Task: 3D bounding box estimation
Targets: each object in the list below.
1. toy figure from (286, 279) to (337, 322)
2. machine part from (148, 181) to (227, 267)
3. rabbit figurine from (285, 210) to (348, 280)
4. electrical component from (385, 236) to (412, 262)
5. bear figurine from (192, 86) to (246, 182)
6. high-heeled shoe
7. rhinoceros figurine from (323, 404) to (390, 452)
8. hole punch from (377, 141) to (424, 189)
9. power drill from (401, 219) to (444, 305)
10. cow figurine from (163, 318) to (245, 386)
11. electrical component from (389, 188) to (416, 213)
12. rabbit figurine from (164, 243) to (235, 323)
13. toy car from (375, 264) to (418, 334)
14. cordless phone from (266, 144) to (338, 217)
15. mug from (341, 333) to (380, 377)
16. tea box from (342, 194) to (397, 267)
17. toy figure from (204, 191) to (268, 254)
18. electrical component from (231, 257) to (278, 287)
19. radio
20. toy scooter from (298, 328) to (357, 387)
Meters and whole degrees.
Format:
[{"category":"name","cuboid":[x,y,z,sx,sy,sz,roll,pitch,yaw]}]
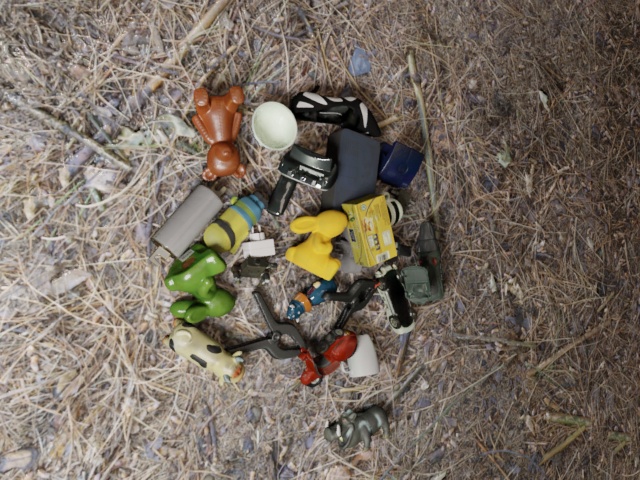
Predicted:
[{"category":"toy figure","cuboid":[-0.026,0.152,1.374,0.154,0.058,0.064,-30,97,-22]},{"category":"machine part","cuboid":[-0.302,-0.042,1.224,0.079,0.079,0.243,45,69,-19]},{"category":"rabbit figurine","cuboid":[-0.003,-0.004,1.363,0.162,0.122,0.173,31,93,-1]},{"category":"electrical component","cuboid":[0.197,0.024,1.507,0.119,0.048,0.074,4,85,-29]},{"category":"bear figurine","cuboid":[-0.231,-0.241,1.248,0.120,0.132,0.195,-6,84,-17]},{"category":"high-heeled shoe","cuboid":[0.044,-0.315,1.412,0.249,0.086,0.145,33,53,-6]},{"category":"rhinoceros figurine","cuboid":[0.099,0.492,1.413,0.190,0.073,0.112,-11,94,-29]},{"category":"hole punch","cuboid":[0.219,-0.212,1.512,0.142,0.092,0.115,19,82,-30]},{"category":"power drill","cuboid":[0.289,0.075,1.501,0.207,0.086,0.231,-39,121,-65]},{"category":"cow figurine","cuboid":[-0.249,0.254,1.207,0.195,0.127,0.085,39,73,-19]},{"category":"electrical component","cuboid":[0.234,-0.110,1.549,0.094,0.021,0.063,24,76,-26]},{"category":"rabbit figurine","cuboid":[-0.260,0.118,1.218,0.159,0.121,0.170,-49,124,-27]},{"category":"toy car","cuboid":[0.212,0.165,1.504,0.073,0.056,0.201,-22,96,-22]},{"category":"cordless phone","cuboid":[-0.048,-0.132,1.347,0.147,0.088,0.184,23,84,7]},{"category":"mug","cuboid":[0.100,0.306,1.427,0.109,0.081,0.107,-3,78,-21]},{"category":"tea box","cuboid":[0.129,-0.026,1.388,0.098,0.068,0.169,-19,103,-27]},{"category":"toy figure","cuboid":[-0.200,-0.046,1.271,0.082,0.089,0.180,35,70,25]},{"category":"electrical component","cuboid":[-0.162,0.078,1.301,0.102,0.078,0.045,10,58,-34]},{"category":"radio","cuboid":[0.083,-0.171,1.444,0.131,0.073,0.229,10,84,-29]},{"category":"toy scooter","cuboid":[0.009,0.282,1.340,0.184,0.075,0.135,-44,139,-6]}]
